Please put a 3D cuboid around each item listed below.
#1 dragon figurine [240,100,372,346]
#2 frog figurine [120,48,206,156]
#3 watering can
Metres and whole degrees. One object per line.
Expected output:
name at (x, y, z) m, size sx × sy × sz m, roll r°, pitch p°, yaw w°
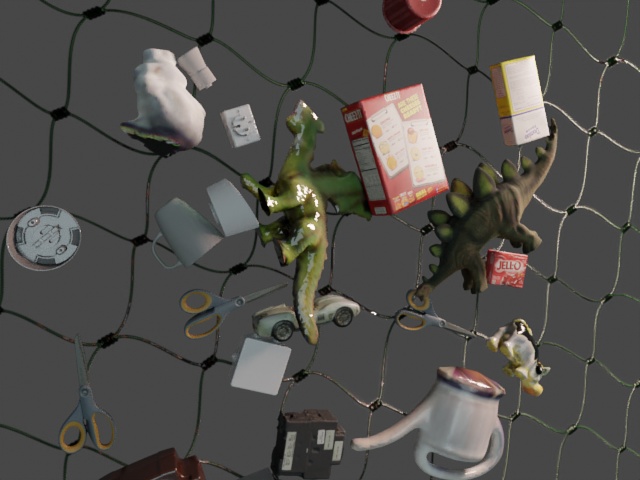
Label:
dragon figurine at (0.003, -0.047, 0.928) m, size 0.245 × 0.121 × 0.409 m, roll -21°, pitch 94°, yaw -27°
frog figurine at (-0.241, -0.227, 0.833) m, size 0.136 × 0.123 × 0.161 m, roll 25°, pitch 74°, yaw -52°
watering can at (0.241, 0.361, 1.034) m, size 0.346 × 0.104 × 0.225 m, roll 20°, pitch 85°, yaw -20°
